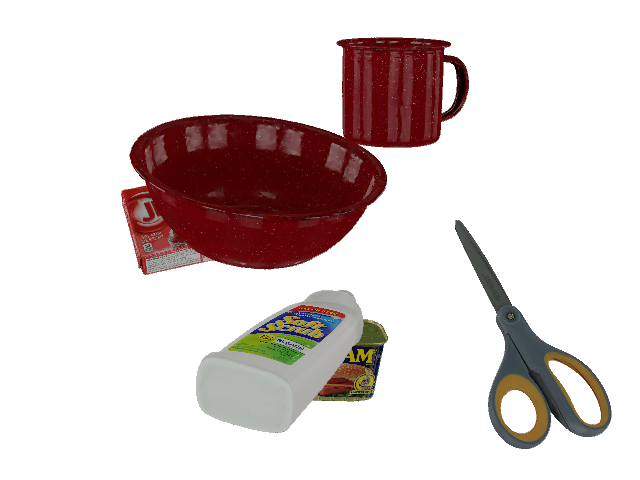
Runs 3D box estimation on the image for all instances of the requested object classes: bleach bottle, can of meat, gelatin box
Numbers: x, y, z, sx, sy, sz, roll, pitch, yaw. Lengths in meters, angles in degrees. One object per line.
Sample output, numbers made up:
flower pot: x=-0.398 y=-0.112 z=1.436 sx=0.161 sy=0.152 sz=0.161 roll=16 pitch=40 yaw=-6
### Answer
bleach bottle: x=-0.026 y=0.105 z=1.084 sx=0.103 sy=0.068 sz=0.250 roll=13 pitch=22 yaw=17
can of meat: x=0.021 y=0.142 z=1.266 sx=0.102 sy=0.084 sz=0.057 roll=4 pitch=24 yaw=-14
gelatin box: x=-0.113 y=-0.016 z=0.876 sx=0.089 sy=0.073 sz=0.030 roll=-12 pitch=-37 yaw=-13

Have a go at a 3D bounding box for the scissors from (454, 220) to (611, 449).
scissors: x=0.133 y=0.075 z=0.807 sx=0.096 sy=0.202 sz=0.016 roll=-31 pitch=-27 yaw=-20

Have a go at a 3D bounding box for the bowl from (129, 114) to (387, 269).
bowl: x=-0.040 y=-0.027 z=0.679 sx=0.162 sy=0.055 sz=0.162 roll=6 pitch=26 yaw=-3

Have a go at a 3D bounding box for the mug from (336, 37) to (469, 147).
mug: x=0.070 y=-0.123 z=0.881 sx=0.117 sy=0.081 sz=0.093 roll=-7 pitch=17 yaw=-25
